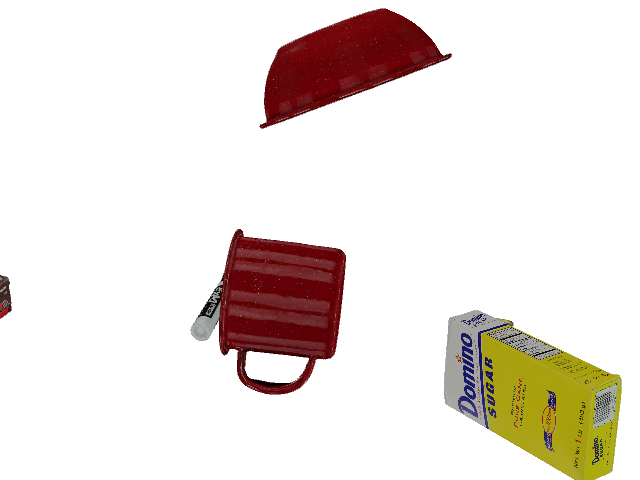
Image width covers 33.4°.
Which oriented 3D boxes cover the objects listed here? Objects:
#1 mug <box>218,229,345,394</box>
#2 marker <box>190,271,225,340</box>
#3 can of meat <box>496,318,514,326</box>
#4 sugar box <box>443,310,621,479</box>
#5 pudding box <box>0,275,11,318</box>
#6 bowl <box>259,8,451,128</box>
[{"bbox_3d":[-0.027,0.054,0.773,0.081,0.117,0.093,7,-17,3],"label":"mug"},{"bbox_3d":[-0.098,0.059,1.023,0.020,0.020,0.121,0,24,12],"label":"marker"},{"bbox_3d":[0.175,0.135,1.169,0.057,0.084,0.102,5,9,21],"label":"can of meat"},{"bbox_3d":[0.184,0.135,0.955,0.048,0.093,0.176,-13,23,-36],"label":"sugar box"},{"bbox_3d":[-0.332,0.053,0.896,0.114,0.039,0.089,10,26,20],"label":"pudding box"},{"bbox_3d":[0.018,-0.141,0.842,0.162,0.055,0.162,-21,7,2],"label":"bowl"}]
